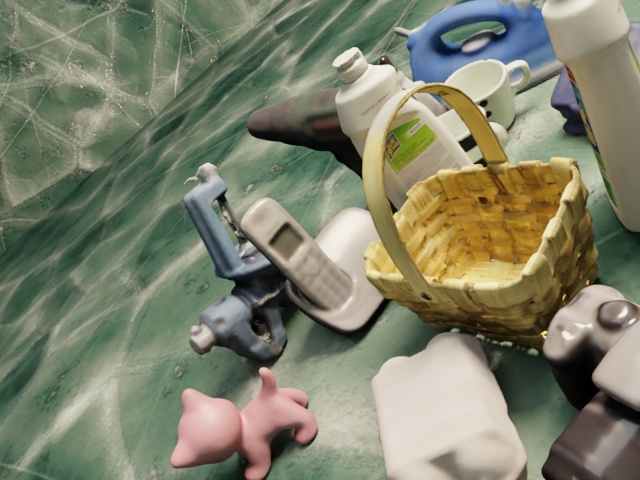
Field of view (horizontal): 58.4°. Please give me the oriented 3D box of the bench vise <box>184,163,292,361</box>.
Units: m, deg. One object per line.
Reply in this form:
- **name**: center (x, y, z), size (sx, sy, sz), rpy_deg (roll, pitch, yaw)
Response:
- **bench vise**: center (-0.096, 0.028, 0.689), size (0.121, 0.220, 0.207), rpy_deg (-17, 37, 34)

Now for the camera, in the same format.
- **camera**: center (0.195, 0.108, 0.372), size (0.137, 0.101, 0.142), rpy_deg (-44, 30, -7)

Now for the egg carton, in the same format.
- **egg carton**: center (0.099, 0.146, 0.461), size (0.107, 0.070, 0.150), rpy_deg (-31, 31, 15)

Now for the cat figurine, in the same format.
- **cat figurine**: center (-0.084, 0.181, 0.572), size (0.128, 0.118, 0.067), rpy_deg (-41, 30, -2)

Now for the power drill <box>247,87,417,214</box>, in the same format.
- **power drill**: center (0.040, -0.103, 0.725), size (0.228, 0.209, 0.076), rpy_deg (-10, 41, 41)

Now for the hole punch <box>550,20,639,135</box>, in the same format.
- **hole punch**: center (0.317, -0.176, 0.629), size (0.101, 0.091, 0.108), rpy_deg (-47, 30, -13)

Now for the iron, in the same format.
- **iron**: center (0.233, -0.285, 0.820), size (0.257, 0.142, 0.119), rpy_deg (-10, 41, 41)

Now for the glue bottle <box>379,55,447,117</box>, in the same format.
- **glue bottle**: center (0.126, -0.172, 0.756), size (0.037, 0.173, 0.078), rpy_deg (4, 52, 51)

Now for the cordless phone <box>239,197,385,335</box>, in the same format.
- **cordless phone**: center (0.006, 0.002, 0.644), size (0.093, 0.185, 0.148), rpy_deg (4, 51, 50)
